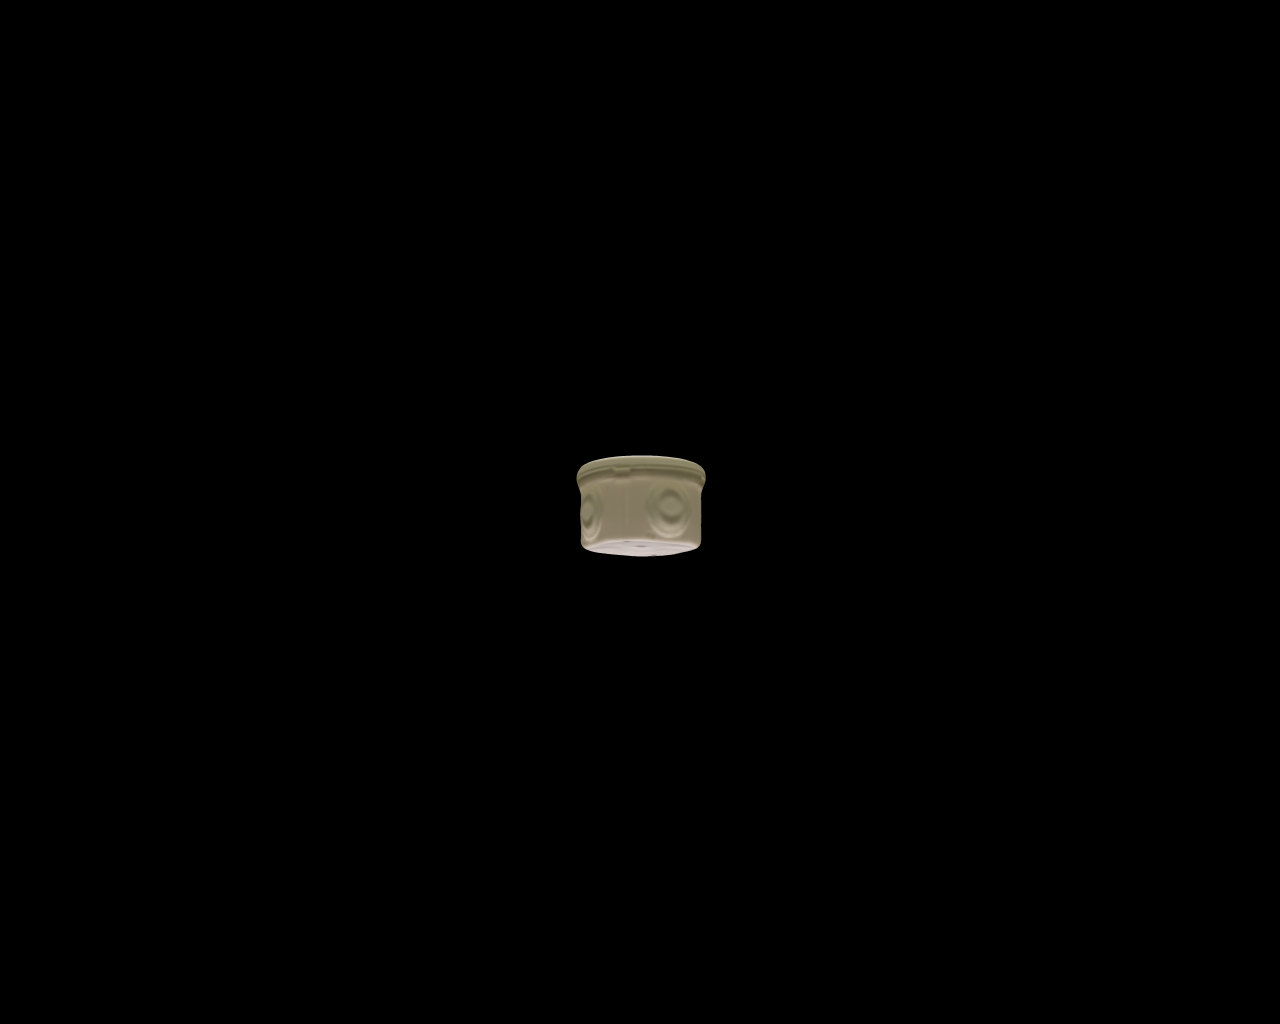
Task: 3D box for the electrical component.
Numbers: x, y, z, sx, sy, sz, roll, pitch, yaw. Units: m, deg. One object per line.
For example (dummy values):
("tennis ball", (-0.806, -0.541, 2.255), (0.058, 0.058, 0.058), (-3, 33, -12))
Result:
("electrical component", (0.001, -0.003, 0.650), (0.080, 0.051, 0.080), (0, -10, 0))
